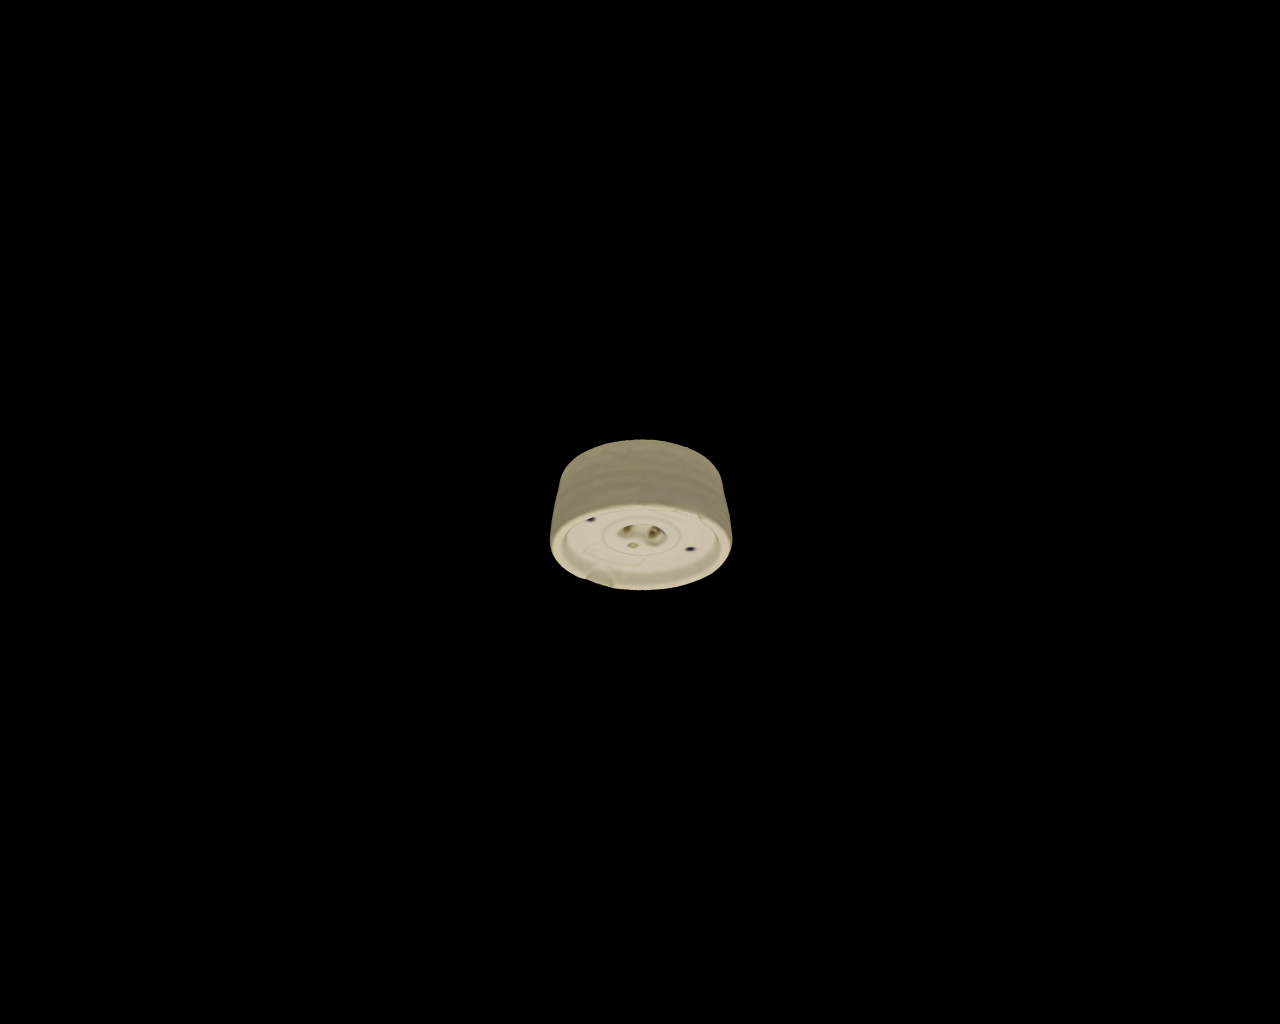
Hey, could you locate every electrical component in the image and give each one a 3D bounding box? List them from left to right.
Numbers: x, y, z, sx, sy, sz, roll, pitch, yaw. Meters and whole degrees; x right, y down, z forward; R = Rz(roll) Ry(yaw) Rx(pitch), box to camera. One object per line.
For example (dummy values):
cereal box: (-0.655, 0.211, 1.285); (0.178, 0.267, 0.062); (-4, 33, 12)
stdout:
electrical component: (0.001, -0.003, 0.650); (0.108, 0.060, 0.108); (0, -30, 0)
